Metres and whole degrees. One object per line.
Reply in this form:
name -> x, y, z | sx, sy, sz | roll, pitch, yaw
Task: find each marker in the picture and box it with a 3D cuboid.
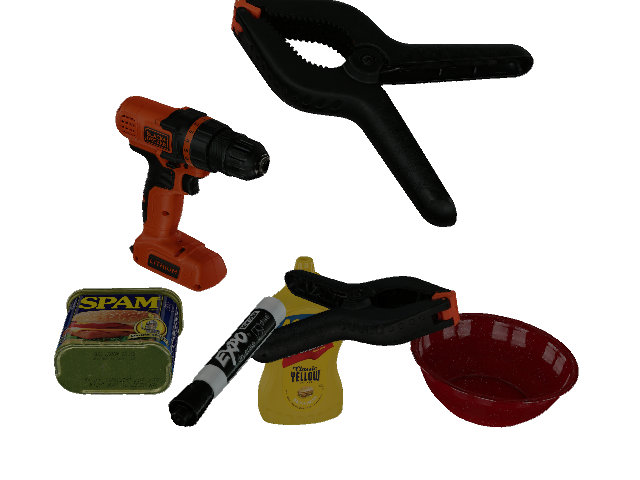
marker -> -0.054, 0.071, 0.633 | 0.020, 0.020, 0.121 | 0, 27, 27

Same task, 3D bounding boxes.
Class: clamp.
clamp -> 0.025, 0.064, 0.879 | 0.172, 0.039, 0.120 | -1, 36, 28
clamp -> 0.031, -0.104, 0.729 | 0.210, 0.164, 0.036 | 21, -32, 2

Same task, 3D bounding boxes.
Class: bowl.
bowl -> 0.165, 0.133, 1.037 | 0.162, 0.055, 0.162 | 4, 26, -2

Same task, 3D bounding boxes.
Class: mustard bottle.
mustard bottle -> -0.020, 0.110, 1.194 | 0.096, 0.192, 0.058 | -2, 19, -11

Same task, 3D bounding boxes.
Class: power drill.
power drill -> -0.133, -0.044, 1.103 | 0.185, 0.188, 0.057 | 24, 34, 29

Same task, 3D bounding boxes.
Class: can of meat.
can of meat -> -0.171, 0.086, 0.909 | 0.102, 0.057, 0.084 | 0, 29, -2
